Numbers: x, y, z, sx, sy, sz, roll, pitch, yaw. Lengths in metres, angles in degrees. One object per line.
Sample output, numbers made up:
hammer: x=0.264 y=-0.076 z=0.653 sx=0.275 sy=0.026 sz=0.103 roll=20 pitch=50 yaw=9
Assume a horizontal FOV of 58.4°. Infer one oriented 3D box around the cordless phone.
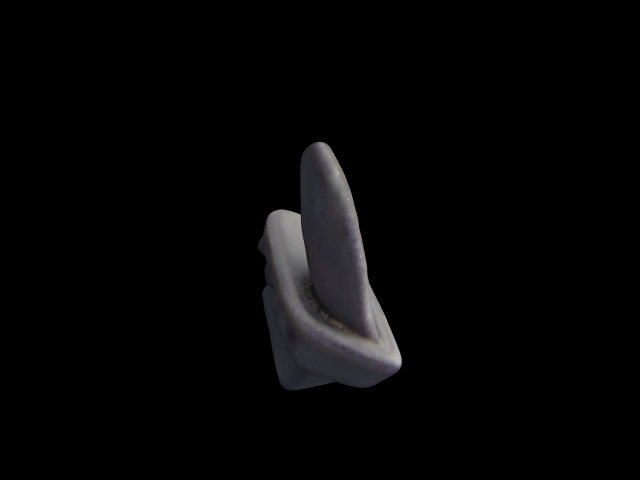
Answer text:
cordless phone: x=0.004 y=0.001 z=0.400 sx=0.094 sy=0.185 sz=0.147 roll=-11 pitch=39 yaw=-13
